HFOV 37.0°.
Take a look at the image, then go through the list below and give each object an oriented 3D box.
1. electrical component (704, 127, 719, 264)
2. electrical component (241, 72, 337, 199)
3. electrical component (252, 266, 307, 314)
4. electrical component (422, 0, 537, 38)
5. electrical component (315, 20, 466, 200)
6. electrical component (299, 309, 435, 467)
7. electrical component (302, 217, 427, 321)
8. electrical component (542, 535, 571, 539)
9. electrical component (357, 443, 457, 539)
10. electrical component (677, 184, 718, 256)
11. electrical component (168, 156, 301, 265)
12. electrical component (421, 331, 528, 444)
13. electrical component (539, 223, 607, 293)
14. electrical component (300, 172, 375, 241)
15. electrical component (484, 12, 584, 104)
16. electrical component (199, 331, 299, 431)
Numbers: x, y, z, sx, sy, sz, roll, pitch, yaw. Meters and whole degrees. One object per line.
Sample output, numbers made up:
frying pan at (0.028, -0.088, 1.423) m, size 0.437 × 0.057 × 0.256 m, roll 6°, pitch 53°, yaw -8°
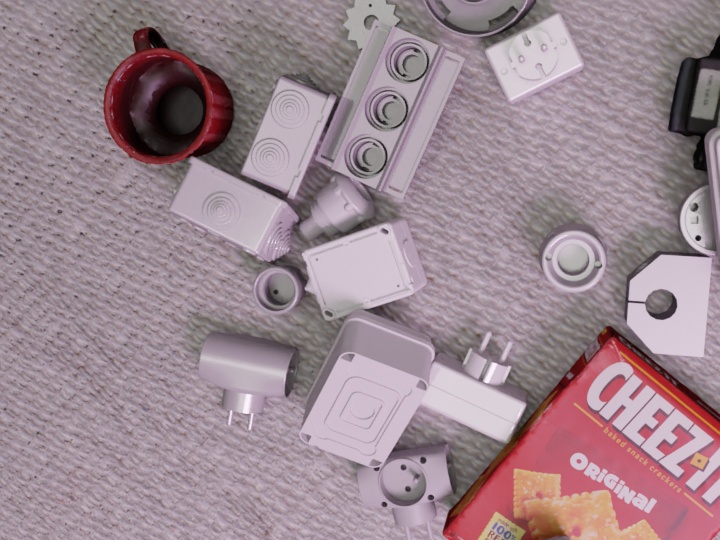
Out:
electrical component at (0.296, -0.051, 0.778) m, size 0.078 × 0.057 × 0.113 m, roll -7°, pitch 99°, yaw 12°
electrical component at (-0.058, -0.111, 0.874) m, size 0.048 × 0.099 × 0.099 m, roll 23°, pitch 99°, yaw -5°
electrical component at (-0.066, 0.015, 0.913) m, size 0.040 × 0.046 × 0.040 m, roll 1°, pitch 96°, yaw 10°
electrical component at (0.096, -0.236, 0.863) m, size 0.099 × 0.064 × 0.099 m, roll 5°, pitch 110°, yaw 13°
electrical component at (0.026, -0.129, 0.874) m, size 0.079 × 0.063 × 0.121 m, roll 25°, pitch 99°, yaw 7°
electrical component at (0.005, 0.096, 0.876) m, size 0.078 × 0.057 × 0.113 m, roll 22°, pitch 126°, yaw -7°
electrical component at (0.000, 0.000, 0.896) m, size 0.096 × 0.061 × 0.061 m, roll -19°, pitch 92°, yaw 19°
electrical component at (0.137, 0.230, 0.823) m, size 0.062 × 0.043 × 0.043 m, roll -18°, pitch 92°, yaw 11°
electrical component at (0.043, 0.192, 0.911) m, size 0.077 × 0.044 × 0.079 m, roll -11°, pitch 94°, yaw 12°
electrical component at (0.277, -0.041, 0.844) m, size 0.055 × 0.047 × 0.055 m, roll 1°, pitch 96°, yaw 10°
electrical component at (-0.103, -0.046, 0.889) m, size 0.100 × 0.099 × 0.048 m, roll 26°, pitch 87°, yaw 7°
electrical component at (0.101, 0.088, 0.889) m, size 0.083 × 0.047 × 0.075 m, roll 24°, pitch 99°, yaw 7°
electrical component at (0.172, -0.009, 0.867) m, size 0.055 × 0.047 × 0.055 m, roll 1°, pitch 96°, yaw 10°
electrical component at (-0.022, -0.049, 0.901) m, size 0.062 × 0.048 × 0.048 m, roll -36°, pitch 88°, yaw 18°
electrical component at (0.136, -0.167, 0.843) m, size 0.066 × 0.077 × 0.047 m, roll -25°, pitch 91°, yaw 12°
electrical component at (-0.099, 0.099, 0.929) m, size 0.077 × 0.043 × 0.079 m, roll 11°, pitch 97°, yaw 9°
